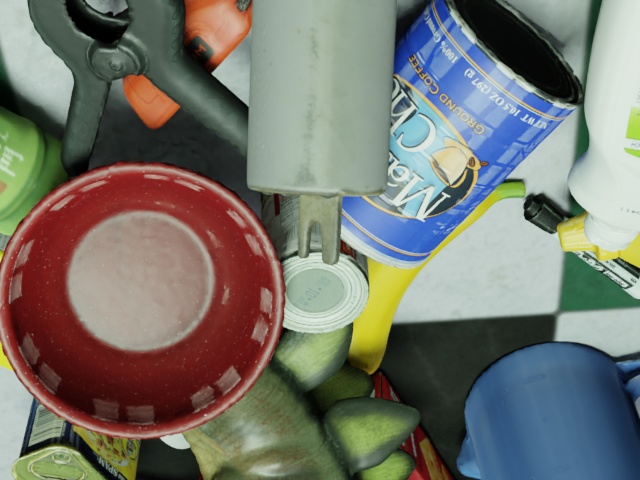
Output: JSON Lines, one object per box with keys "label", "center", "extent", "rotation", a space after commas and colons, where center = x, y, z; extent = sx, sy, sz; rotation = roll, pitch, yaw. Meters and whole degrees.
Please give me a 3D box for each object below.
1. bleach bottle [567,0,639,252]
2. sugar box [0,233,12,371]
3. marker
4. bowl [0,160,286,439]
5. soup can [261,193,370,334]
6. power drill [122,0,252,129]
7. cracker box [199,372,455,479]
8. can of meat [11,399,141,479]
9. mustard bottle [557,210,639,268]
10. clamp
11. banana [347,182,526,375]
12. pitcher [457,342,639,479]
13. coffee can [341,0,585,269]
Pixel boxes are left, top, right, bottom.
{"label": "bleach bottle", "center": [0.175, -0.086, 0.535], "extent": [0.102, 0.068, 0.251], "rotation": [8, 139, -1]}
{"label": "sugar box", "center": [-0.185, 0.058, 0.753], "extent": [0.176, 0.048, 0.093], "rotation": [32, 121, -23]}
{"label": "marker", "center": [0.185, 0.005, 0.736], "extent": [0.121, 0.020, 0.020], "rotation": [32, 121, -25]}
{"label": "bowl", "center": [-0.103, 0.031, 0.620], "extent": [0.162, 0.055, 0.162], "rotation": [-2, 102, -10]}
{"label": "soup can", "center": [-0.004, 0.001, 0.674], "extent": [0.068, 0.102, 0.068], "rotation": [-1, 129, -1]}
{"label": "power drill", "center": [-0.142, -0.143, 0.584], "extent": [0.187, 0.057, 0.185], "rotation": [34, 124, -26]}
{"label": "cracker box", "center": [0.024, 0.220, 0.873], "extent": [0.164, 0.072, 0.213], "rotation": [-23, 125, 15]}
{"label": "can of meat", "center": [-0.180, 0.160, 0.810], "extent": [0.057, 0.084, 0.102], "rotation": [-23, 126, 16]}
{"label": "mustard bottle", "center": [0.245, -0.022, 0.667], "extent": [0.192, 0.096, 0.058], "rotation": [-12, 130, 8]}
{"label": "clamp", "center": [-0.111, -0.096, 0.563], "extent": [0.120, 0.039, 0.171], "rotation": [-17, 129, 12]}
{"label": "banana", "center": [0.059, 0.025, 0.738], "extent": [0.069, 0.037, 0.198], "rotation": [25, 124, -20]}
{"label": "pitcher", "center": [0.191, 0.188, 0.742], "extent": [0.145, 0.243, 0.149], "rotation": [9, 121, -8]}
{"label": "coffee can", "center": [0.067, -0.066, 0.622], "extent": [0.102, 0.103, 0.140], "rotation": [29, 122, -23]}
